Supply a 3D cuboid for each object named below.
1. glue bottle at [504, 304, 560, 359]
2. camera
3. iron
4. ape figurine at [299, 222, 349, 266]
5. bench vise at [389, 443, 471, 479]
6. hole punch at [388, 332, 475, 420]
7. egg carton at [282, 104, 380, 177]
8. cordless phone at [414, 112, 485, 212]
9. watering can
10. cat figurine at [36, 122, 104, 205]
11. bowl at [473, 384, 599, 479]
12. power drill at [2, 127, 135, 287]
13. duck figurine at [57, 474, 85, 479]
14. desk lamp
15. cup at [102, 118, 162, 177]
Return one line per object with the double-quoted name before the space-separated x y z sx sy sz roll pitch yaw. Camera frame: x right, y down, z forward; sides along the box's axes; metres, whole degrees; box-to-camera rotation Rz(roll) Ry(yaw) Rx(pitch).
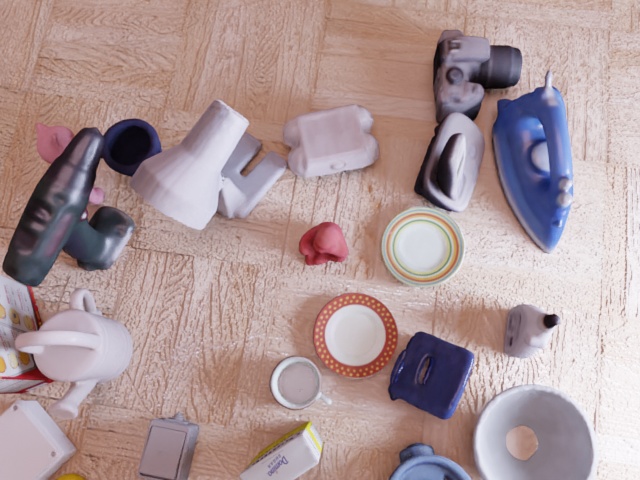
"glue bottle" 0.296 0.121 0.792 0.037 0.173 0.078 12 76 6
"camera" 0.257 -0.272 0.932 0.136 0.101 0.143 1 76 3
"iron" 0.346 -0.119 0.868 0.118 0.141 0.258 -7 75 1
"ape figurine" 0.008 0.003 0.876 0.077 0.092 0.076 28 79 9
"bench vise" 0.159 0.366 0.711 0.121 0.220 0.207 -27 76 -4
"hole punch" 0.157 0.194 0.821 0.101 0.091 0.109 24 78 8
"egg carton" 0.018 -0.159 0.928 0.150 0.069 0.107 -13 75 -1
"cordless phone" 0.206 -0.133 0.854 0.094 0.185 0.148 16 77 7
"watering can" -0.341 0.155 0.798 0.101 0.194 0.173 -23 76 -3
"cat figurine" -0.405 -0.125 0.912 0.067 0.118 0.128 -17 75 -2
"bowl" 0.291 0.287 0.800 0.167 0.075 0.167 -1 76 2
"power drill" -0.354 -0.033 0.840 0.075 0.208 0.230 27 78 9
"duck figurine" -0.359 0.384 0.796 0.077 0.086 0.104 -20 76 -3
"desk lamp" -0.159 -0.104 0.847 0.118 0.213 0.203 37 80 11
"cup" -0.305 -0.134 0.922 0.117 0.095 0.091 -6 75 1
